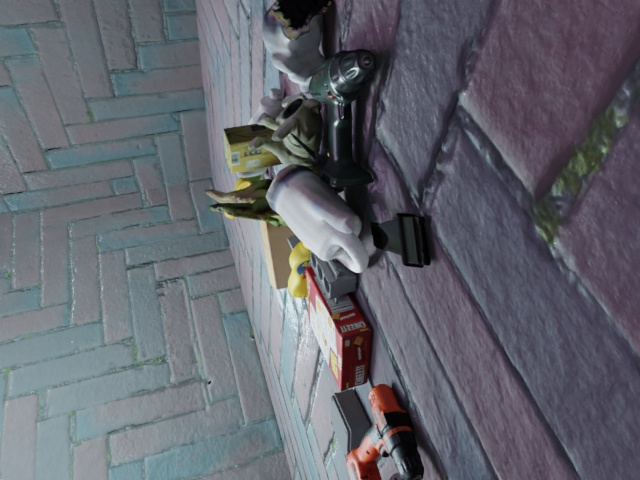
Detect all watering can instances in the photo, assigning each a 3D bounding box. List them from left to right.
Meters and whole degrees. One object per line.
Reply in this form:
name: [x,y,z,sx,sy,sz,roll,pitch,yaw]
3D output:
watering can: [0.003,-0.044,0.881,0.226,0.104,0.343,46,173,14]

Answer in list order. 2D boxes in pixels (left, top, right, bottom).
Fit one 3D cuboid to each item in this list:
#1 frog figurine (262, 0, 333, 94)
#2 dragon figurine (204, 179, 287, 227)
frog figurine: [-0.039,-0.349,0.923,0.156,0.123,0.140,90,-164,-63]
dragon figurine: [-0.162,-0.088,1.208,0.243,0.411,0.122,-7,-78,-67]
